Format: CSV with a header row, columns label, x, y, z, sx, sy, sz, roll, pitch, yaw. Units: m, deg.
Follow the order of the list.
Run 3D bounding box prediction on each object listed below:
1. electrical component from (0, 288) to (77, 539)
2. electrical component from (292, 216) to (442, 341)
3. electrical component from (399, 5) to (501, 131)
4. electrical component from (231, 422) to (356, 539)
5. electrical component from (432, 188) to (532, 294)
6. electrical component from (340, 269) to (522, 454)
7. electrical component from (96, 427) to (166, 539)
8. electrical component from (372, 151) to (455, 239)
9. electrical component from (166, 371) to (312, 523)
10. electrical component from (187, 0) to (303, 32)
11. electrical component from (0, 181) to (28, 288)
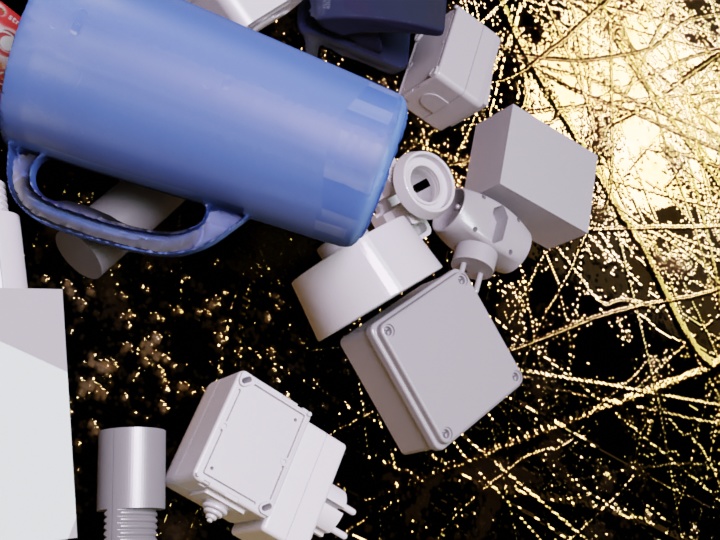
label,x,y,z,sx,sy,sz,roll,pitch,yaw
electrical component,-0.226,0.090,0.640,0.089,0.062,0.150,2,74,-35
electrical component,0.000,0.000,0.802,0.108,0.108,0.060,-29,87,-38
electrical component,0.082,-0.179,0.943,0.061,0.062,0.096,31,60,-23
electrical component,-0.035,0.163,0.759,0.076,0.047,0.083,35,58,-21
electrical component,0.100,-0.018,0.915,0.077,0.043,0.079,31,60,-24
electrical component,0.058,0.072,0.848,0.109,0.056,0.108,-32,94,-37
electrical component,-0.147,0.144,0.690,0.043,0.043,0.081,8,71,-33
electrical component,0.040,-0.064,0.879,0.058,0.057,0.078,-30,93,-38
electrical component,-0.087,0.126,0.726,0.062,0.061,0.096,35,58,-21
electrical component,-0.087,-0.217,0.827,0.113,0.078,0.057,-42,101,-36
electrical component,-0.237,-0.022,0.681,0.043,0.043,0.081,-2,76,-35
